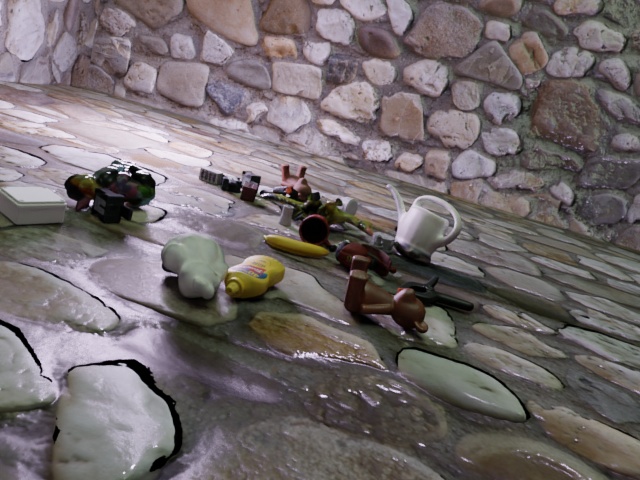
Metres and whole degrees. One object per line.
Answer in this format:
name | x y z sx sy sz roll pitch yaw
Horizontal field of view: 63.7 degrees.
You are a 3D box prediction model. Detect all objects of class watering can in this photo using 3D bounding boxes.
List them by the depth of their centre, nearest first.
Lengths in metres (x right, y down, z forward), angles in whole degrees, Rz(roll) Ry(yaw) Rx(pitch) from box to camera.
watering can | 0.318 -0.056 1.755 0.351 0.224 0.103 30 1 44

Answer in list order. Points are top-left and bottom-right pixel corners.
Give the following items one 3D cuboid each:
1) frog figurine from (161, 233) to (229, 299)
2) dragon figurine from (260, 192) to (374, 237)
frog figurine | -0.254 0.050 1.047 0.136 0.123 0.160 31 -2 -20
dragon figurine | 0.006 -0.093 1.842 0.412 0.122 0.241 20 -2 28
